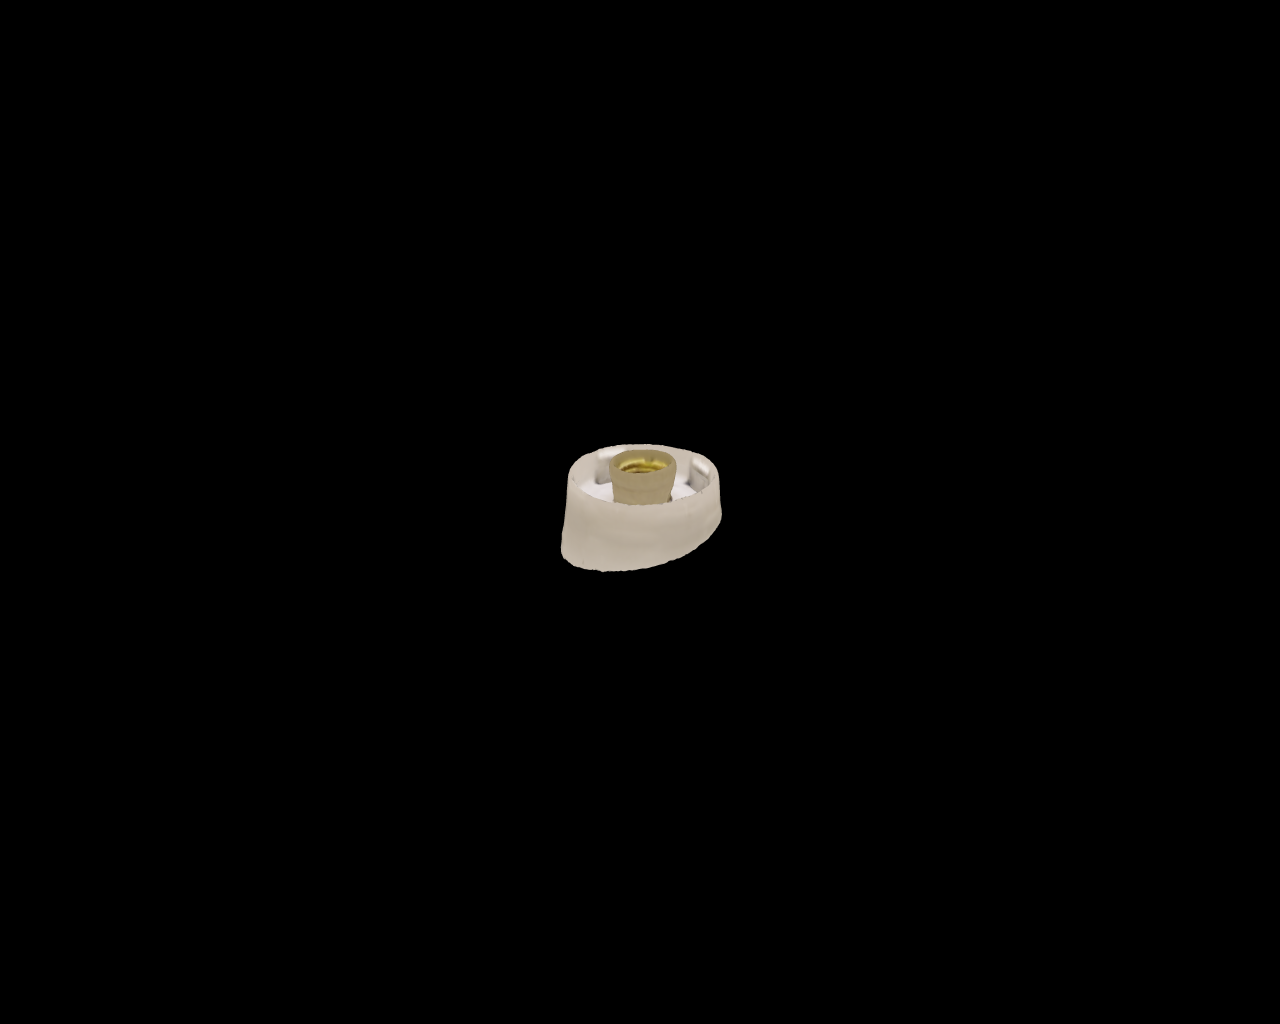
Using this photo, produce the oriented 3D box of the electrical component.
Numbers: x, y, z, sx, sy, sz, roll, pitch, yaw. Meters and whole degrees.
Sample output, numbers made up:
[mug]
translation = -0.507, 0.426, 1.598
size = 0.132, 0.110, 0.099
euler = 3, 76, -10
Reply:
[electrical component]
translation = 0.001, -0.003, 0.650
size = 0.099, 0.064, 0.099
euler = 0, 26, 0
